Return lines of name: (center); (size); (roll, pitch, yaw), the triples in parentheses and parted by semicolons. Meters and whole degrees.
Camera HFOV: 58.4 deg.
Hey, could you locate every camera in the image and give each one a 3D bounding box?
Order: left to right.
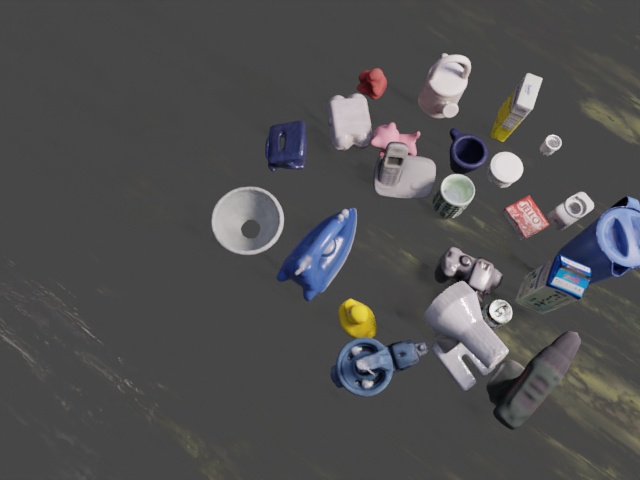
camera: (0.330, 0.104, 1.309); (0.143, 0.101, 0.137); (26, 74, 5)

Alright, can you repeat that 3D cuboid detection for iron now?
iron: (0.012, 0.005, 1.303); (0.118, 0.141, 0.258); (34, 75, 8)

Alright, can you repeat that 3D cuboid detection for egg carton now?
egg carton: (0.073, -0.296, 1.434); (0.107, 0.069, 0.150); (-7, 74, -5)

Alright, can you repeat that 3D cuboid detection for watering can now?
watering can: (0.313, -0.383, 1.407); (0.101, 0.194, 0.173); (-21, 75, -8)

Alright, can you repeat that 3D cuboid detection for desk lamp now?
desk lamp: (0.309, 0.205, 1.219); (0.118, 0.213, 0.203); (-35, 77, -12)

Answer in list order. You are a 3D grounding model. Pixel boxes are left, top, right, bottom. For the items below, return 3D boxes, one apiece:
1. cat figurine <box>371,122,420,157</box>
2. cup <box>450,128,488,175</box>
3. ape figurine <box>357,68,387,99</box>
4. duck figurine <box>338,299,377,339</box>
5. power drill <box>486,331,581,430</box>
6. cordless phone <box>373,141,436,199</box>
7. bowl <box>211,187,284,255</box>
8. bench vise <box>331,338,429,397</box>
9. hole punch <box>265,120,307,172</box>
cat figurine: (0.182, -0.247, 1.399); (0.128, 0.118, 0.067); (-3, 73, -3)
cup: (0.347, -0.211, 1.408); (0.092, 0.095, 0.117); (-30, 77, -11)
ape figurine: (0.137, -0.406, 1.459); (0.076, 0.092, 0.078); (-14, 74, -6)
duck figurine: (0.087, 0.176, 1.284); (0.077, 0.086, 0.104); (-35, 78, -12)
power drill: (0.433, 0.293, 1.201); (0.075, 0.208, 0.230); (39, 75, 9)
cordless phone: (0.205, -0.170, 1.342); (0.147, 0.185, 0.094); (2, 73, -2)
bowl: (-0.167, -0.036, 1.341); (0.167, 0.075, 0.167); (1, 73, -2)
bench vise: (0.124, 0.242, 1.195); (0.207, 0.220, 0.121); (-33, 77, -12)
hole punch: (-0.082, -0.231, 1.396); (0.101, 0.091, 0.108); (2, 73, -2)
